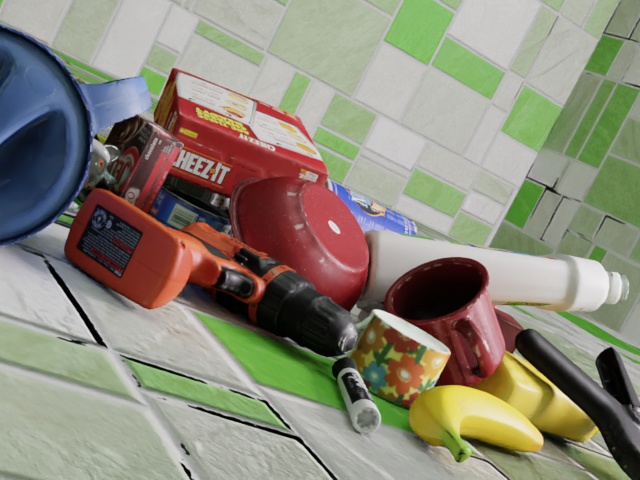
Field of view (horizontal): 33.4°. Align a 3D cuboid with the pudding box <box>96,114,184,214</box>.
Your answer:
[{"bbox_3d":[-0.179,-0.072,1.018,0.039,0.090,0.114,26,6,-28],"label":"pudding box"}]

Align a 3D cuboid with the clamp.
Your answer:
[{"bbox_3d":[0.278,0.164,0.959,0.164,0.036,0.210,8,39,-50],"label":"clamp"}]

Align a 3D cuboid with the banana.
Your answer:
[{"bbox_3d":[0.111,0.138,0.793,0.070,0.037,0.197,50,17,24],"label":"banana"}]

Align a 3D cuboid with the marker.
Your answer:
[{"bbox_3d":[0.024,0.105,0.742,0.020,0.020,0.121,26,6,-10],"label":"marker"}]

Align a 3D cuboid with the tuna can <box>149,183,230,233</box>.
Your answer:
[{"bbox_3d":[-0.133,-0.025,1.091,0.086,0.034,0.086,27,6,-3],"label":"tuna can"}]

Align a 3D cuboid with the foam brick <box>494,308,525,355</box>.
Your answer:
[{"bbox_3d":[0.158,0.104,1.060,0.051,0.078,0.053,28,6,-11],"label":"foam brick"}]

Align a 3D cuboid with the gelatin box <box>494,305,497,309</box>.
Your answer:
[{"bbox_3d":[0.149,0.085,1.122,0.030,0.089,0.073,26,6,-11],"label":"gelatin box"}]

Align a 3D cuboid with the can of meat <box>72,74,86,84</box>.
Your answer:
[{"bbox_3d":[-0.289,-0.139,1.129,0.057,0.084,0.102,25,7,-24],"label":"can of meat"}]

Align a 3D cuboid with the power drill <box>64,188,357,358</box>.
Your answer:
[{"bbox_3d":[-0.079,0.028,0.782,0.185,0.057,0.187,27,2,32],"label":"power drill"}]

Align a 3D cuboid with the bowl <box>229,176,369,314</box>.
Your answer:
[{"bbox_3d":[-0.006,0.001,0.943,0.162,0.055,0.162,39,31,-30],"label":"bowl"}]

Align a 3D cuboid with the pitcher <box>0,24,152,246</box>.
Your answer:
[{"bbox_3d":[-0.214,-0.081,0.734,0.149,0.145,0.243,29,3,-16],"label":"pitcher"}]

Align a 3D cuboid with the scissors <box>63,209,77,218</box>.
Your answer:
[{"bbox_3d":[-0.181,-0.017,0.904,0.201,0.016,0.096,23,6,-39],"label":"scissors"}]

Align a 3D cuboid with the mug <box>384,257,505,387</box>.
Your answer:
[{"bbox_3d":[0.116,0.078,0.914,0.117,0.093,0.081,42,-22,60],"label":"mug"}]

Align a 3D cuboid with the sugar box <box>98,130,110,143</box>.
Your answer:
[{"bbox_3d":[-0.219,-0.087,1.198,0.093,0.048,0.176,27,2,2],"label":"sugar box"}]

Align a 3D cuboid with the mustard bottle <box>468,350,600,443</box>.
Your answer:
[{"bbox_3d":[0.210,0.149,1.006,0.191,0.058,0.096,24,7,-34],"label":"mustard bottle"}]

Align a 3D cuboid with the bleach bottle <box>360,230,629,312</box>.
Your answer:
[{"bbox_3d":[0.165,0.035,1.015,0.250,0.068,0.102,6,-2,-6],"label":"bleach bottle"}]

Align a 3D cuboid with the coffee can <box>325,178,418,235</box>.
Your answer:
[{"bbox_3d":[0.039,-0.008,1.374,0.140,0.103,0.103,25,7,-23],"label":"coffee can"}]

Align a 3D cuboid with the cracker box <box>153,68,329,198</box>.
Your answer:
[{"bbox_3d":[-0.092,-0.104,1.146,0.164,0.072,0.214,20,17,-16],"label":"cracker box"}]

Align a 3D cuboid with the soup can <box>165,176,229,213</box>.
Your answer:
[{"bbox_3d":[-0.127,-0.056,1.222,0.069,0.068,0.102,30,7,20],"label":"soup can"}]
